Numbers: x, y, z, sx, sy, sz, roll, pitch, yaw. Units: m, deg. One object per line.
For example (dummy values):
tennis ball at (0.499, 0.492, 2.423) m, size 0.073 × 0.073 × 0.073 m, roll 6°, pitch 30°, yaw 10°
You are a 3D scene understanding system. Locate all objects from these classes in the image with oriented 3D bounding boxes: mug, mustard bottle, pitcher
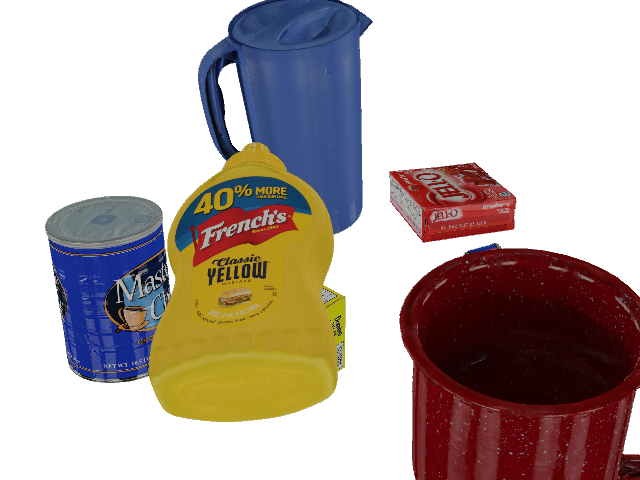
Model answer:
mug at (0.088, 0.064, 0.408) m, size 0.117 × 0.081 × 0.093 m, roll 6°, pitch 37°, yaw 11°
mustard bottle at (-0.040, 0.011, 0.610) m, size 0.096 × 0.058 × 0.191 m, roll -8°, pitch 43°, yaw 8°
pitcher at (-0.026, -0.123, 1.125) m, size 0.149 × 0.243 × 0.144 m, roll 8°, pitch 37°, yaw 19°

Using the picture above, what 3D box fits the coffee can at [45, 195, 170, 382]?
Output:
coffee can at (-0.188, 0.043, 0.970) m, size 0.103 × 0.140 × 0.103 m, roll -2°, pitch 25°, yaw 1°

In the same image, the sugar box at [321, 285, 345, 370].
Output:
sugar box at (-0.051, 0.068, 1.114) m, size 0.048 × 0.093 × 0.176 m, roll -27°, pitch 41°, yaw -36°

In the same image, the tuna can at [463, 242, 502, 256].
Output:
tuna can at (0.179, 0.048, 1.119) m, size 0.033 × 0.086 × 0.086 m, roll -15°, pitch 1°, yaw -5°

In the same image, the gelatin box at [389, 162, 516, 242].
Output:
gelatin box at (0.100, -0.032, 0.820) m, size 0.073 × 0.030 × 0.089 m, roll -7°, pitch 23°, yaw -11°
